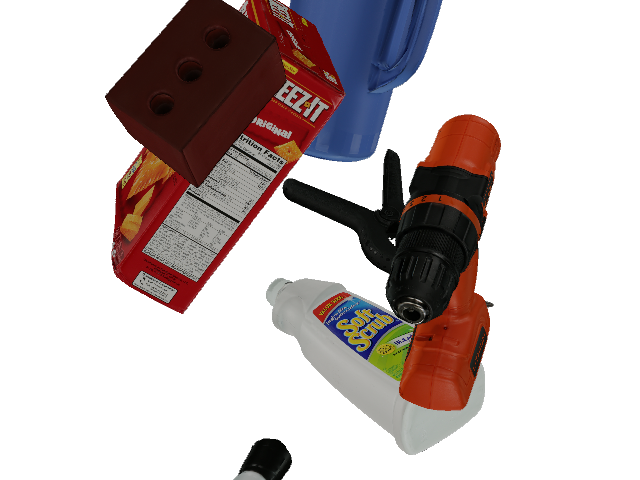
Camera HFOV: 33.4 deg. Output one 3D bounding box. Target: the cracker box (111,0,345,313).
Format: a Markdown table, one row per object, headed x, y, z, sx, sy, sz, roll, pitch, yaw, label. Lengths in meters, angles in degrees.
| x | y | z | sx | sy | sz | roll | pitch | yaw | label |
| --- | --- | --- | --- | --- | --- | --- | --- | --- | --- |
| -0.080 | -0.075 | 0.830 | 0.072 | 0.214 | 0.164 | 30 | 20 | -22 | cracker box |

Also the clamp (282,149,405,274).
| x | y | z | sx | sy | sz | roll | pitch | yaw | label |
| --- | --- | --- | --- | --- | --- | --- | --- | --- | --- |
| 0.063 | -0.020 | 1.225 | 0.164 | 0.210 | 0.036 | -13 | -38 | -25 | clamp |

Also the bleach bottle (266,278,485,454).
| x | y | z | sx | sy | sz | roll | pitch | yaw | label |
| --- | --- | --- | --- | --- | --- | --- | --- | --- | --- |
| 0.029 | 0.097 | 0.981 | 0.102 | 0.068 | 0.251 | -24 | 35 | -32 | bleach bottle |

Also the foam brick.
| x | y | z | sx | sy | sz | roll | pitch | yaw | label |
| --- | --- | --- | --- | --- | --- | --- | --- | --- | --- |
| -0.063 | -0.078 | 0.551 | 0.053 | 0.078 | 0.051 | 36 | -10 | 13 | foam brick |

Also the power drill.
| x | y | z | sx | sy | sz | roll | pitch | yaw | label |
| --- | --- | --- | --- | --- | --- | --- | --- | --- | --- |
| 0.086 | 0.033 | 0.742 | 0.057 | 0.188 | 0.184 | 12 | 46 | 15 | power drill |

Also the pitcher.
| x | y | z | sx | sy | sz | roll | pitch | yaw | label |
| --- | --- | --- | --- | --- | --- | --- | --- | --- | --- |
| 0.033 | -0.202 | 1.043 | 0.145 | 0.243 | 0.149 | 12 | 19 | -1 | pitcher |

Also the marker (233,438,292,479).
| x | y | z | sx | sy | sz | roll | pitch | yaw | label |
| --- | --- | --- | --- | --- | --- | --- | --- | --- | --- |
| -0.038 | 0.115 | 0.416 | 0.020 | 0.020 | 0.121 | 0 | 23 | 20 | marker |
